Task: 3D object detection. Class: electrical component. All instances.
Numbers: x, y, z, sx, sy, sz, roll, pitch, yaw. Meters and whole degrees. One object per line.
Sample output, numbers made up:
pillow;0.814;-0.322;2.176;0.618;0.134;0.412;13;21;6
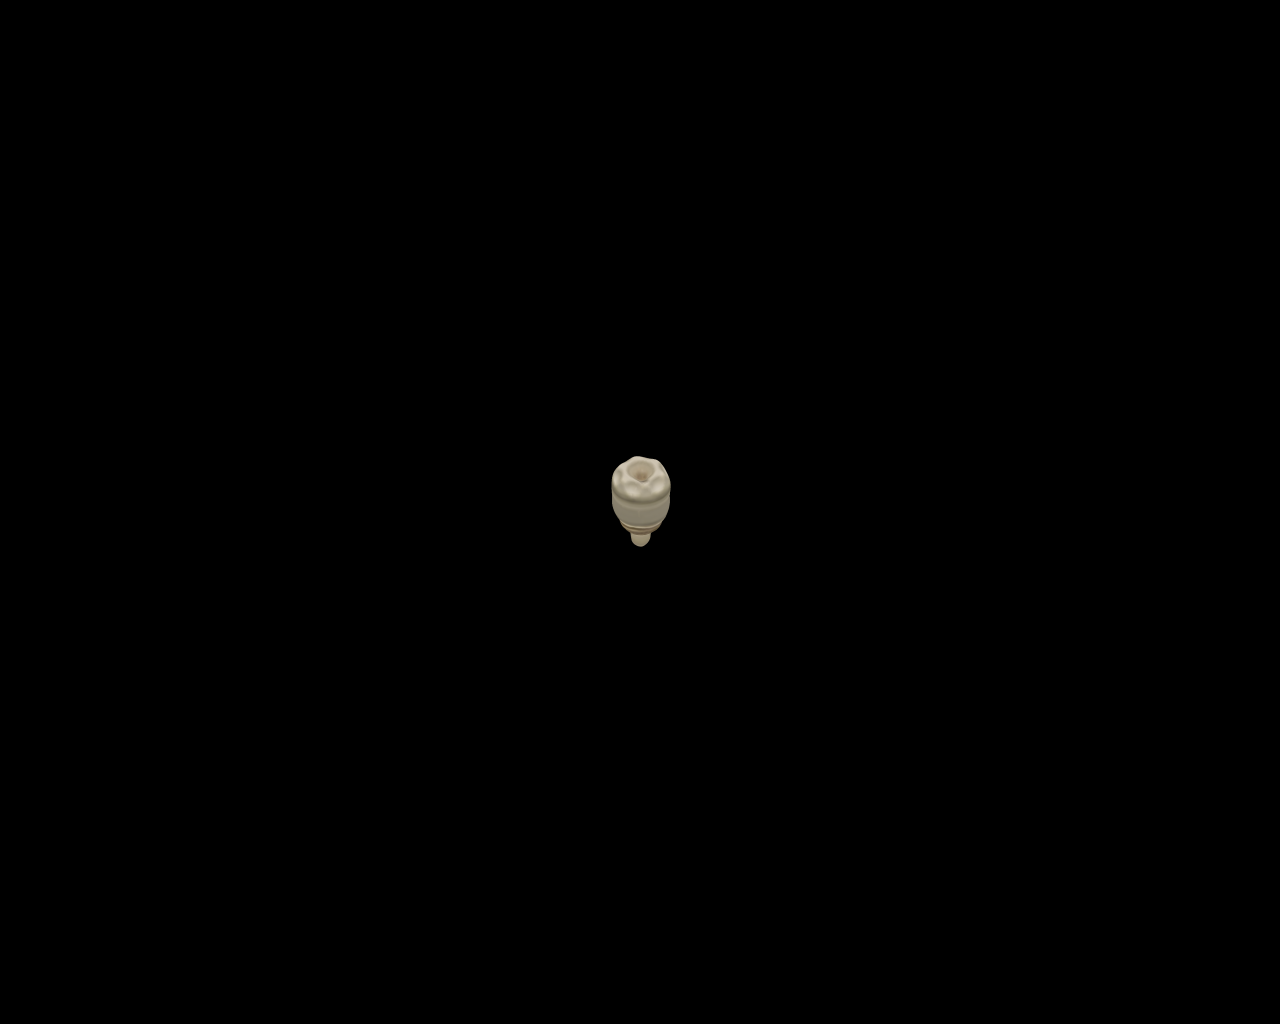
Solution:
electrical component;0.001;-0.003;0.650;0.035;0.061;0.035;0;41;0
